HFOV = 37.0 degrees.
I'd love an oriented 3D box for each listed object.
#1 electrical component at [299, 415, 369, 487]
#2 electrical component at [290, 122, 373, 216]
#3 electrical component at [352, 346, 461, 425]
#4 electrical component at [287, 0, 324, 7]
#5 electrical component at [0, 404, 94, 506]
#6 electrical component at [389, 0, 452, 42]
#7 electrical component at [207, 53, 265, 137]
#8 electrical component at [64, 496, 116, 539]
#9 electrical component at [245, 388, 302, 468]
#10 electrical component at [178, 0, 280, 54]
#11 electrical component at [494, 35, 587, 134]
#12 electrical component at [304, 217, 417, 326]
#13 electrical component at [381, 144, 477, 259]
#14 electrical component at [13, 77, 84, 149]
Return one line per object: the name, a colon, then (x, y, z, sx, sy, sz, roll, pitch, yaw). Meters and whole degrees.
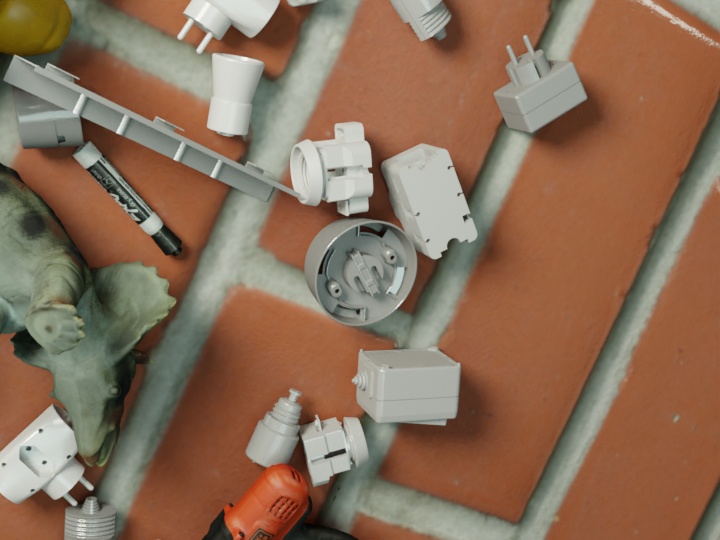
electrical component: (-0.024, 0.164, 0.998, 0.055, 0.048, 0.066, -14, 106, -8)
electrical component: (-0.026, -0.086, 0.934, 0.057, 0.058, 0.078, -9, 105, -20)
electrical component: (0.038, 0.109, 0.998, 0.096, 0.062, 0.061, -1, 102, -19)
electrical component: (-0.050, -0.253, 0.900, 0.035, 0.035, 0.061, -14, 104, -16)
electrical component: (-0.262, 0.167, 0.914, 0.077, 0.043, 0.079, -43, 109, -6)
electrical component: (0.050, -0.235, 0.935, 0.043, 0.043, 0.081, -39, 112, -8)
electrical component: (-0.107, -0.145, 0.902, 0.044, 0.044, 0.065, 6, 105, -21)
electrical component: (-0.237, 0.237, 0.940, 0.043, 0.043, 0.081, 2, 101, -20)
electrical component: (-0.074, 0.145, 0.978, 0.040, 0.040, 0.078, 23, 94, -22)
electrical component: (-0.118, -0.215, 0.880, 0.077, 0.043, 0.079, 34, 89, -23)
electrical component: (0.158, -0.176, 0.984, 0.066, 0.047, 0.076, -32, 112, -10)
electrical component: (0.000, 0.000, 0.958, 0.099, 0.064, 0.099, -4, 103, -19)
electrical component: (0.060, -0.063, 0.970, 0.050, 0.056, 0.089, -26, 109, -12)
electrical component: (-0.246, -0.123, 0.850, 0.047, 0.055, 0.055, -9, 105, -14)
